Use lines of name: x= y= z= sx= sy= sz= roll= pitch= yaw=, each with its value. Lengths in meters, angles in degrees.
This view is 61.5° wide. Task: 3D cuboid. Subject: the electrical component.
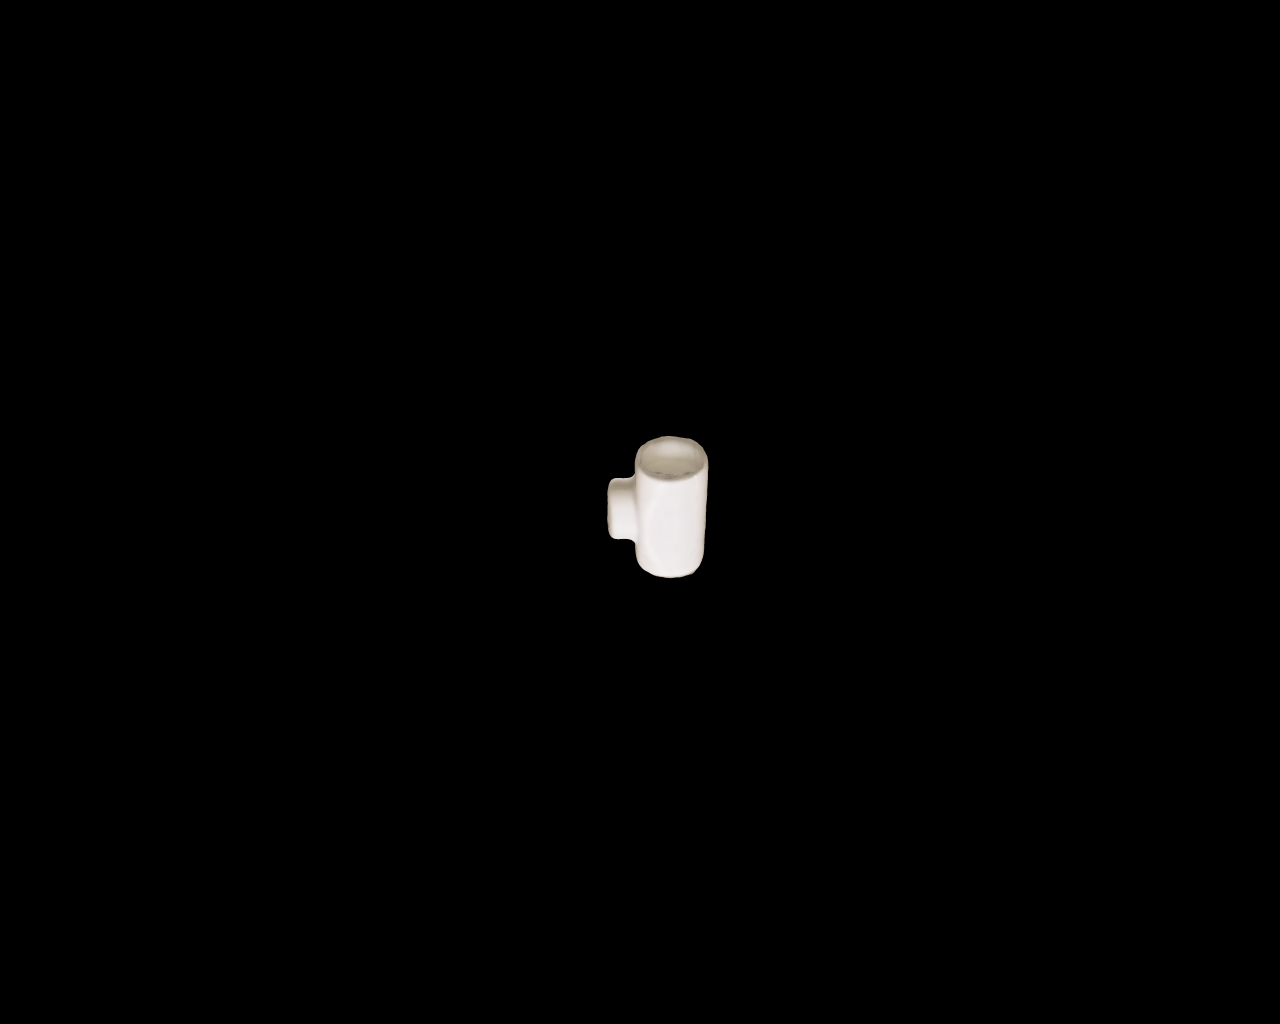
electrical component: x=0.001 y=-0.003 z=0.650 sx=0.079 sy=0.077 sz=0.044 roll=0 pitch=40 yaw=0
